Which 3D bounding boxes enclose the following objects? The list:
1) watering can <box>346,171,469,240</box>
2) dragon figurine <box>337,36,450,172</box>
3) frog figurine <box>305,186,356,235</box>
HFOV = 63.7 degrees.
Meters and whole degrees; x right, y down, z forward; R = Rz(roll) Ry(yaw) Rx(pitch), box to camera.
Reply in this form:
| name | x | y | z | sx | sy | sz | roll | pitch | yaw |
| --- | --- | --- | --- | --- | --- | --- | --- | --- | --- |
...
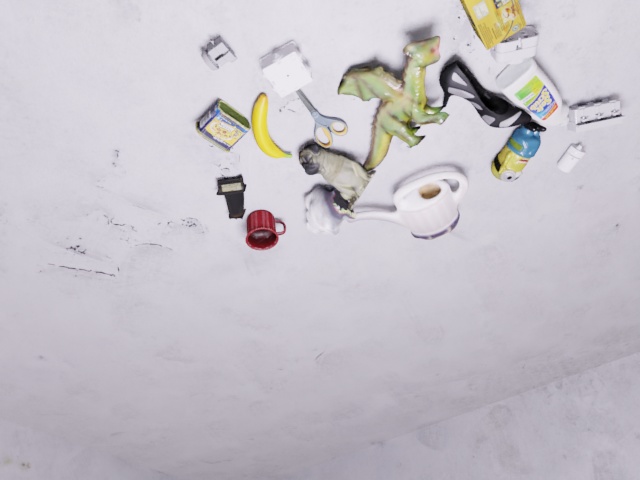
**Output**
| name | x | y | z | sx | sy | sz | roll | pitch | yaw |
| --- | --- | --- | --- | --- | --- | --- | --- | --- | --- |
| watering can | 0.264 | -0.082 | 1.472 | 0.346 | 0.106 | 0.220 | -23 | 137 | 13 |
| dragon figurine | 0.152 | -0.319 | 1.223 | 0.241 | 0.125 | 0.404 | 36 | 137 | -17 |
| frog figurine | 0.004 | -0.072 | 1.427 | 0.157 | 0.125 | 0.137 | -33 | 100 | 34 |
